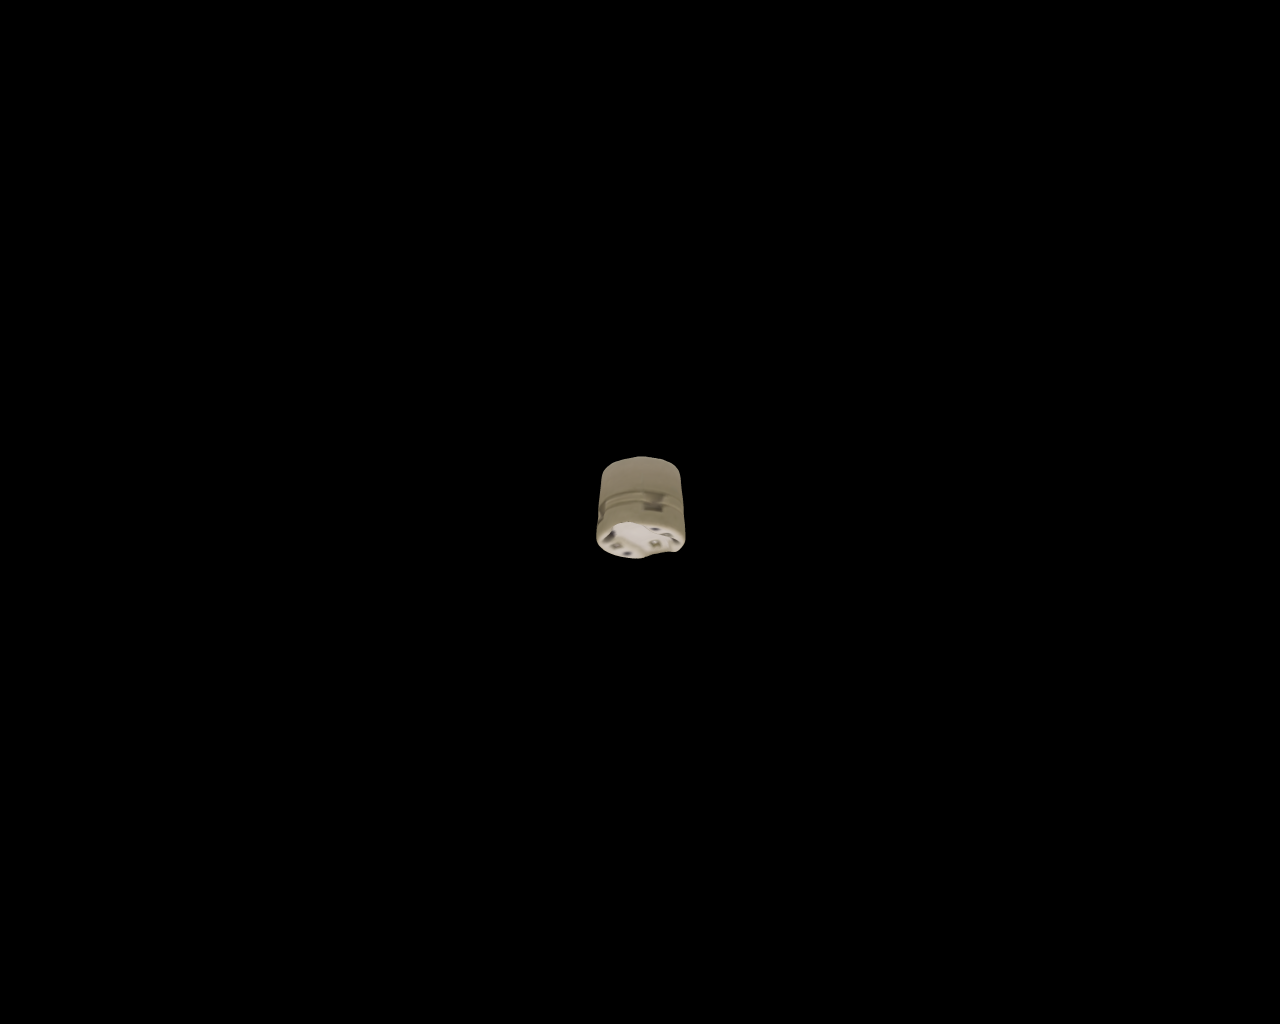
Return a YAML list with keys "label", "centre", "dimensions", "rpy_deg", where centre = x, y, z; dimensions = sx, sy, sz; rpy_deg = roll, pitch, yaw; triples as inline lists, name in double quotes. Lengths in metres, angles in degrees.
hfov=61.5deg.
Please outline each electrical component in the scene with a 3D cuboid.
- label: "electrical component"
  centre: [0.001, -0.003, 0.650]
  dimensions: [0.055, 0.047, 0.055]
  rpy_deg: [0, -26, 0]
